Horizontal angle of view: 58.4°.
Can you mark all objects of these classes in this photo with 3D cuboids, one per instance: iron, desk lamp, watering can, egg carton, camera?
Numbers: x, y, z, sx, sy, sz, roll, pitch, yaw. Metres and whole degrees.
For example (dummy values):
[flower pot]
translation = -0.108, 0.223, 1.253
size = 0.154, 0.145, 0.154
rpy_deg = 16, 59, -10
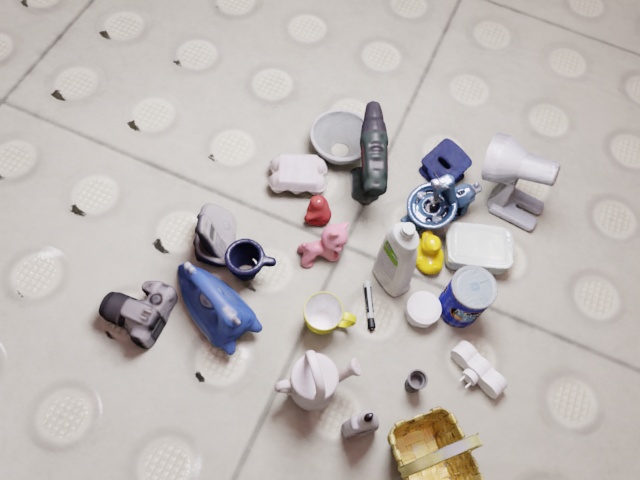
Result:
[iron]
translation = -0.245, 0.123, 1.268
size = 0.119, 0.141, 0.258
rpy_deg = -39, 73, -20
[desk lamp]
translation = 0.486, -0.150, 1.416
size = 0.203, 0.213, 0.118
rpy_deg = 28, 66, 9
[watering can]
translation = -0.005, 0.282, 1.182
size = 0.173, 0.194, 0.100
rpy_deg = -32, 70, -17
[egg carton]
translation = -0.056, -0.166, 1.461
size = 0.150, 0.069, 0.107
rpy_deg = 2, 64, -4
[camera]
translation = -0.407, 0.148, 1.267
size = 0.136, 0.101, 0.143
rpy_deg = 21, 65, 6

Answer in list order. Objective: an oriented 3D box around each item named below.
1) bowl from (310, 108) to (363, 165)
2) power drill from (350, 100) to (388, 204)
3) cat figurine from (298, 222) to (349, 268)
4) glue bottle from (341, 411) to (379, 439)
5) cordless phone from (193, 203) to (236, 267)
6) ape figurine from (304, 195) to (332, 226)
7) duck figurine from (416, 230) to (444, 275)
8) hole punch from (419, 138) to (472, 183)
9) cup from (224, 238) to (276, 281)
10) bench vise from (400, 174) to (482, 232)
[bowl]
translation = 0.055, -0.259, 1.512
size = 0.167, 0.075, 0.167
rpy_deg = 2, 64, -3
[power drill]
translation = 0.123, -0.193, 1.411
size = 0.075, 0.208, 0.229
rpy_deg = 0, 64, -4
[cat figurine]
translation = 0.012, 0.005, 1.358
size = 0.128, 0.118, 0.067
rpy_deg = -16, 66, -11
[glue bottle]
translation = 0.088, 0.369, 1.158
size = 0.078, 0.173, 0.037
rpy_deg = -14, 66, -10
[cordless phone]
translation = -0.246, -0.032, 1.318
size = 0.094, 0.185, 0.147
rpy_deg = 0, 64, -4
[ape figurine]
translation = -0.007, -0.079, 1.411
size = 0.076, 0.092, 0.078
rpy_deg = 43, 69, 15
[duck figurine]
translation = 0.267, 0.026, 1.385
size = 0.077, 0.086, 0.104
rpy_deg = -8, 65, -8
[hole punch]
translation = 0.326, -0.192, 1.492
size = 0.101, 0.091, 0.108
rpy_deg = -36, 72, -19
[cup]
translation = -0.159, 0.057, 1.333
size = 0.117, 0.095, 0.091
rpy_deg = 7, 64, -1
[bench vise]
translation = 0.297, -0.113, 1.380
size = 0.208, 0.220, 0.121
rpy_deg = -40, 73, -20
